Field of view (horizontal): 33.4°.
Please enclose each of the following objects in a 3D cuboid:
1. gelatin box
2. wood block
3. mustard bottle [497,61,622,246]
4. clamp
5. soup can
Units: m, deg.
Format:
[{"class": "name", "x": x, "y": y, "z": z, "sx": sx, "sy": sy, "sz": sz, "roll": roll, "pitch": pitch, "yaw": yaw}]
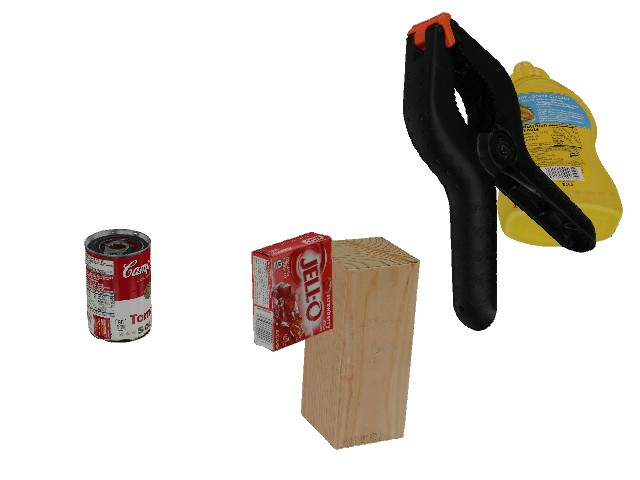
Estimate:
[{"class": "gelatin box", "x": -0.023, "y": 0.044, "z": 0.930, "sx": 0.073, "sy": 0.089, "sz": 0.030, "roll": -17, "pitch": 25, "yaw": -42}, {"class": "wood block", "x": 0.041, "y": 0.109, "z": 1.163, "sx": 0.090, "sy": 0.206, "sz": 0.091, "roll": -5, "pitch": 20, "yaw": -25}, {"class": "mustard bottle", "x": 0.190, "y": -0.084, "z": 0.913, "sx": 0.096, "sy": 0.191, "sz": 0.058, "roll": -1, "pitch": -39, "yaw": -3}, {"class": "clamp", "x": 0.086, "y": -0.038, "z": 0.595, "sx": 0.039, "sy": 0.171, "sz": 0.120, "roll": -20, "pitch": 16, "yaw": 47}, {"class": "soup can", "x": -0.212, "y": 0.048, "z": 1.119, "sx": 0.068, "sy": 0.102, "sz": 0.068, "roll": 2, "pitch": 23, "yaw": -1}]
